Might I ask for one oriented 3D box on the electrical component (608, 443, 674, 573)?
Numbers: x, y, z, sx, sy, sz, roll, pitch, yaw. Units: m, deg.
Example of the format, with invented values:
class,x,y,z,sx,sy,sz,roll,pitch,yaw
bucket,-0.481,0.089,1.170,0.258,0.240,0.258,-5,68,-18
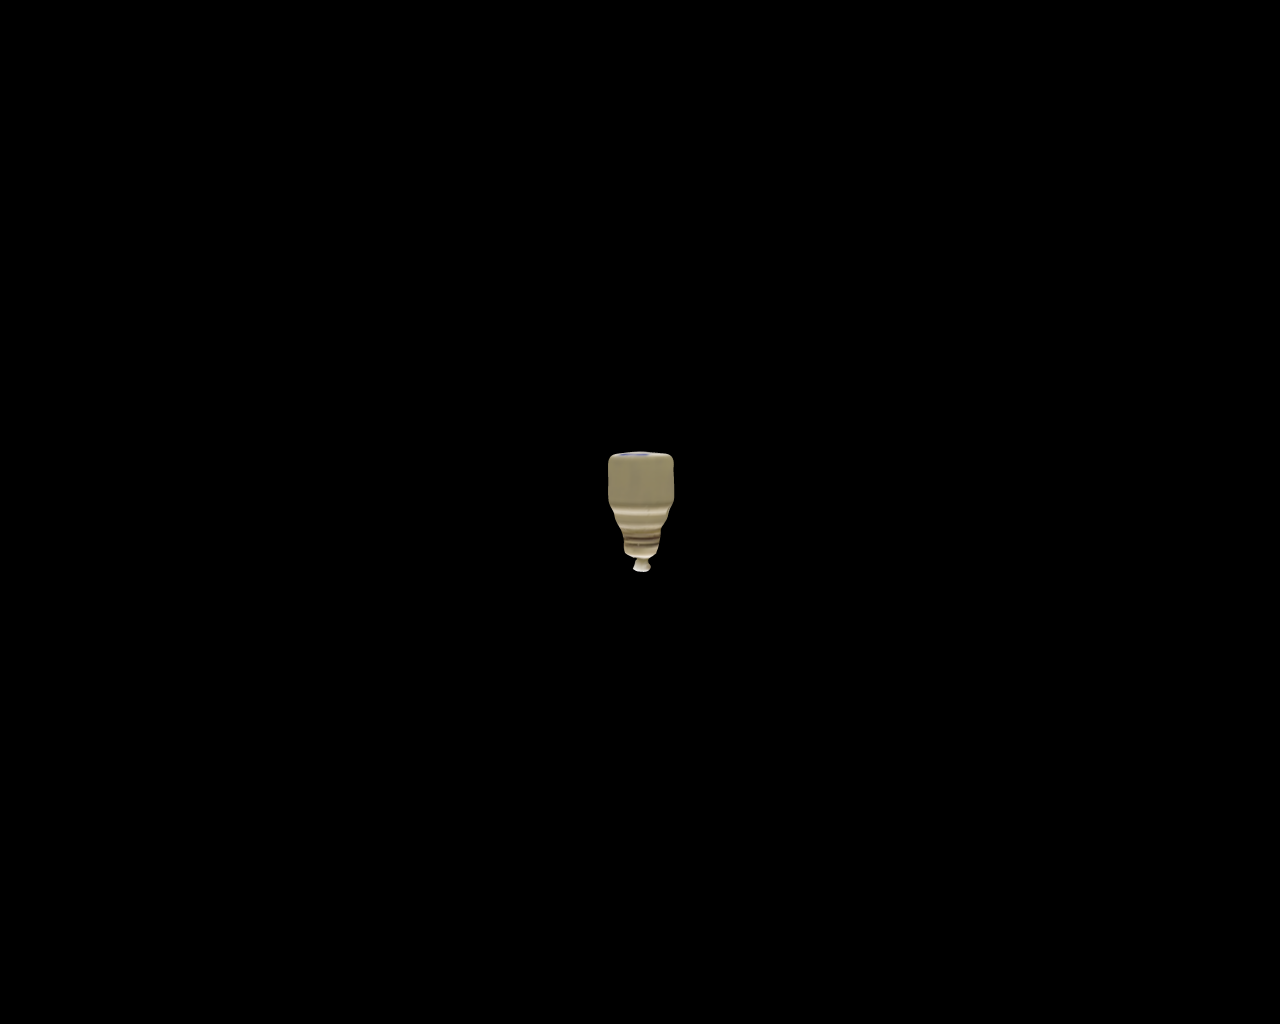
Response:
class,x,y,z,sx,sy,sz,roll,pitch,yaw
electrical component,0.001,-0.003,0.650,0.040,0.078,0.040,0,4,0
